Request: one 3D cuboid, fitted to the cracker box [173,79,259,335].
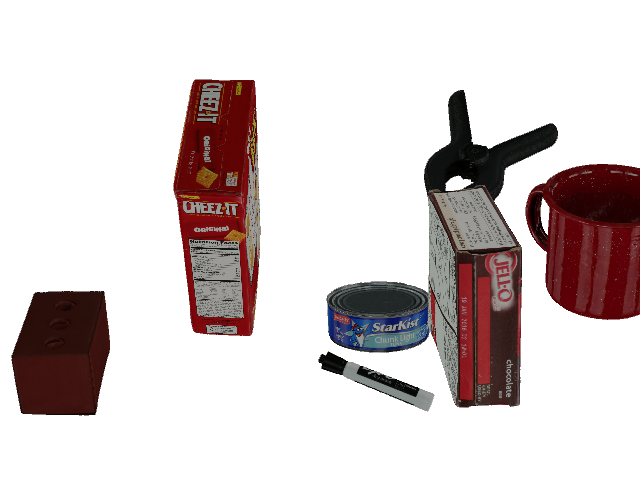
[{"bbox_3d":[-0.101,-0.031,1.087,0.072,0.164,0.214,1,-42,1],"label":"cracker box"}]

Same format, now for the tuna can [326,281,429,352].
[{"bbox_3d":[0.048,0.063,0.882,0.086,0.034,0.086,-1,15,0],"label":"tuna can"}]

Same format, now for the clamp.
[{"bbox_3d":[0.150,-0.088,1.087,0.120,0.039,0.171,28,55,29],"label":"clamp"}]

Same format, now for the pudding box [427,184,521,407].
[{"bbox_3d":[0.084,0.027,0.593,0.039,0.090,0.113,-3,20,-3],"label":"pudding box"}]

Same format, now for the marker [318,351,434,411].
[{"bbox_3d":[0.055,0.140,1.071,0.121,0.020,0.020,21,5,12],"label":"marker"}]

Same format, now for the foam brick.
[{"bbox_3d":[-0.179,0.078,0.745,0.053,0.051,0.078,0,31,-3],"label":"foam brick"}]

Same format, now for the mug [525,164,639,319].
[{"bbox_3d":[0.194,-0.002,0.762,0.093,0.081,0.117,-27,37,-35],"label":"mug"}]
